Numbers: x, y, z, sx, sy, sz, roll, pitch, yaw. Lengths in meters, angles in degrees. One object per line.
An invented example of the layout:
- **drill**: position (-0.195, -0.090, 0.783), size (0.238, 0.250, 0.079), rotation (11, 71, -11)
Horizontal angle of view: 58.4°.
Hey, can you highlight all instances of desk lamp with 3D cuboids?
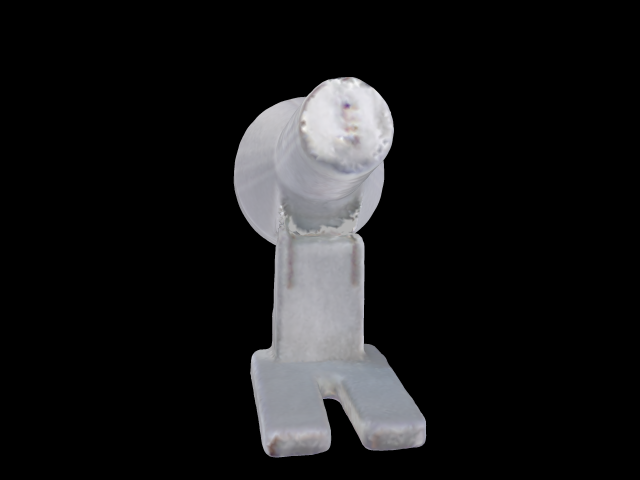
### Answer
- **desk lamp**: position (0.004, 0.001, 0.400), size (0.118, 0.213, 0.203), rotation (-2, 12, -11)
